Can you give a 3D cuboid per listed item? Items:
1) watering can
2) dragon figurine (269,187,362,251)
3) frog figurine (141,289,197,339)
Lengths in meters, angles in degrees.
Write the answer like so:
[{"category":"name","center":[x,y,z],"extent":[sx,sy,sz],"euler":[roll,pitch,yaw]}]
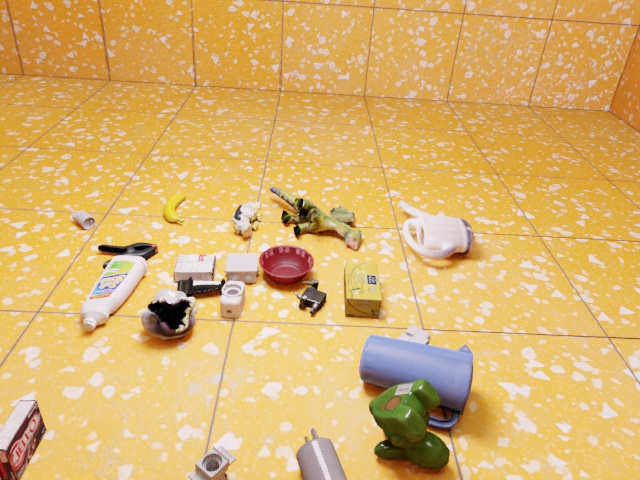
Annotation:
[{"category":"watering can","center":[0.382,-0.043,1.716],"extent":[0.224,0.102,0.355],"euler":[3,33,-4]},{"category":"dragon figurine","center":[0.005,-0.090,1.782],"extent":[0.243,0.120,0.418],"euler":[4,30,-34]},{"category":"frog figurine","center":[-0.383,0.185,1.298],"extent":[0.139,0.122,0.158],"euler":[-25,6,-26]}]
